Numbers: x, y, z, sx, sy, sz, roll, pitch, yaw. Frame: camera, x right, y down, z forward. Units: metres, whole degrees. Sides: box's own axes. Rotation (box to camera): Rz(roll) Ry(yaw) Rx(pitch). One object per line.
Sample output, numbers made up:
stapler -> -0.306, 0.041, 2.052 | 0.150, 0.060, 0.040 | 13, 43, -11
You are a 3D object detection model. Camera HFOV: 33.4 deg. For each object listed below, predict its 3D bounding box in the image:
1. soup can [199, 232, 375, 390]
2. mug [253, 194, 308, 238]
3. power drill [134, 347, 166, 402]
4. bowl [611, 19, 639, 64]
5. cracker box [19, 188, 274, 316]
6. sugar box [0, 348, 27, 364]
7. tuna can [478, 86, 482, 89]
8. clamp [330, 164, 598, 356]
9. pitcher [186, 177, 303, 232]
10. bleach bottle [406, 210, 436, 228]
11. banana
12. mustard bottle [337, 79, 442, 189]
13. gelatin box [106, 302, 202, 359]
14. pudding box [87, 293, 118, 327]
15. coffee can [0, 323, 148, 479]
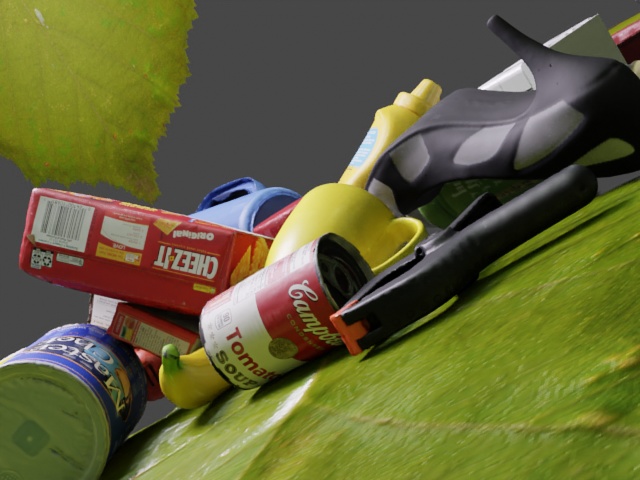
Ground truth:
soup can -> -0.019, 0.048, 0.688 | 0.102, 0.068, 0.068 | -30, 5, 27
mug -> -0.007, 0.001, 1.020 | 0.093, 0.081, 0.117 | -29, 5, 25
power drill -> -0.223, 0.151, 0.972 | 0.187, 0.057, 0.185 | -33, 5, -15
bowl -> 0.295, -0.172, 1.071 | 0.162, 0.055, 0.162 | -31, 5, 3
cracker box -> -0.121, 0.015, 0.871 | 0.164, 0.072, 0.213 | 12, -1, 12
sugar box -> -0.302, 0.142, 0.922 | 0.093, 0.048, 0.176 | -29, 6, -2
tuna can -> 0.177, -0.107, 0.962 | 0.034, 0.086, 0.086 | -26, 7, 37
clamp -> 0.084, 0.008, 0.630 | 0.171, 0.039, 0.120 | -38, 2, -29
pitcher -> -0.100, 0.009, 1.211 | 0.144, 0.149, 0.243 | -24, 2, -37
bleach bottle -> 0.126, -0.065, 1.000 | 0.103, 0.068, 0.250 | -31, 6, 30
banana -> -0.060, 0.076, 0.770 | 0.070, 0.037, 0.197 | -54, -12, 30
mustard bottle -> 0.046, -0.051, 0.899 | 0.191, 0.058, 0.096 | -59, 2, -2
gelatin box -> -0.110, 0.075, 0.825 | 0.030, 0.073, 0.089 | -69, -21, 2
pudding box -> -0.138, 0.069, 0.962 | 0.114, 0.039, 0.089 | 10, 5, 23
coffee can -> -0.185, 0.122, 0.757 | 0.103, 0.103, 0.140 | -31, 4, 5
